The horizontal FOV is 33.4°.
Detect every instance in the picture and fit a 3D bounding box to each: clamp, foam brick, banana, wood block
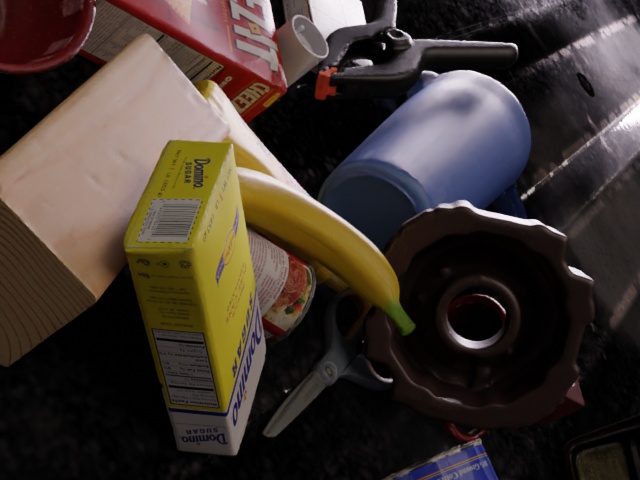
[{"bbox_3d":[0.077,-0.174,0.990,0.165,0.036,0.209,30,45,20],"label":"clamp"},{"bbox_3d":[0.202,0.134,1.000,0.078,0.051,0.053,27,43,-39],"label":"foam brick"},{"bbox_3d":[-0.007,-0.005,0.733,0.197,0.037,0.070,34,11,-28],"label":"banana"},{"bbox_3d":[-0.145,-0.033,0.645,0.090,0.091,0.205,49,33,-14],"label":"wood block"}]

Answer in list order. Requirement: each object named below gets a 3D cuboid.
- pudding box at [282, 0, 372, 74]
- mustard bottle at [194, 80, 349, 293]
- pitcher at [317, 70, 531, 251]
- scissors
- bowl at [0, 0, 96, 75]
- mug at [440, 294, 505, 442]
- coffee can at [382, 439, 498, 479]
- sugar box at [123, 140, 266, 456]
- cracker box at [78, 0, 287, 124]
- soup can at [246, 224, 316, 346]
[{"bbox_3d":[0.007,-0.209,1.053,0.089,0.039,0.113,25,42,-39],"label":"pudding box"},{"bbox_3d":[-0.041,-0.031,0.806,0.191,0.058,0.096,48,7,-19],"label":"mustard bottle"},{"bbox_3d":[0.100,-0.050,0.958,0.149,0.145,0.242,16,30,21],"label":"pitcher"},{"bbox_3d":[0.018,0.110,0.808,0.096,0.016,0.201,47,33,-15],"label":"scissors"},{"bbox_3d":[-0.219,-0.164,0.652,0.161,0.055,0.162,25,53,-39],"label":"bowl"},{"bbox_3d":[0.138,0.116,0.909,0.081,0.093,0.117,36,68,-37],"label":"mug"},{"bbox_3d":[0.093,0.221,0.729,0.102,0.103,0.140,-2,63,-54],"label":"coffee can"},{"bbox_3d":[-0.068,0.038,0.632,0.093,0.048,0.176,-75,162,-45],"label":"sugar box"},{"bbox_3d":[-0.129,-0.201,0.833,0.213,0.072,0.164,23,46,-43],"label":"cracker box"},{"bbox_3d":[-0.062,0.021,0.731,0.102,0.069,0.068,34,39,-31],"label":"soup can"}]
